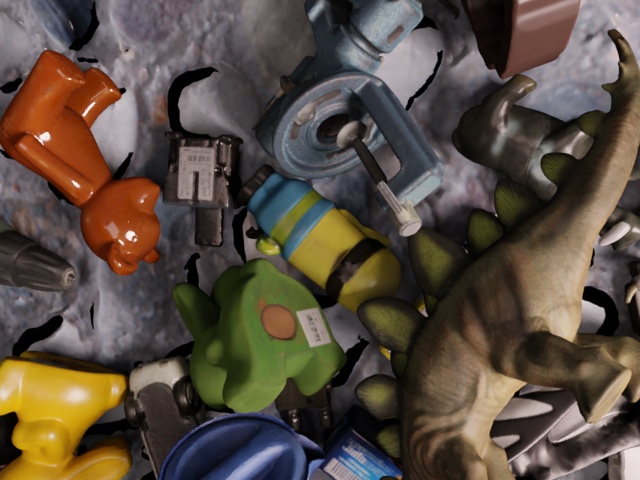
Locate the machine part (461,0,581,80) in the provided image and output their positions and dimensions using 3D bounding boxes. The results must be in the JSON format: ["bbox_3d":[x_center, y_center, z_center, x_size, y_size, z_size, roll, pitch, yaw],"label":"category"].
[{"bbox_3d":[0.150,-0.222,0.426,0.056,0.179,0.179,-15,94,9],"label":"machine part"}]

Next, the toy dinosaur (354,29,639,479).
[{"bbox_3d":[0.140,0.063,0.414,0.199,0.105,0.471,40,98,38],"label":"toy dinosaur"}]

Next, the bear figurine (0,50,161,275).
[{"bbox_3d":[-0.217,-0.068,0.538,0.196,0.120,0.132,44,98,1],"label":"bear figurine"}]

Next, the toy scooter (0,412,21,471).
[{"bbox_3d":[-0.383,0.283,0.629,0.135,0.075,0.183,-27,96,13],"label":"toy scooter"}]

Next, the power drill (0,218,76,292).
[{"bbox_3d":[-0.373,-0.052,0.575,0.232,0.086,0.207,8,120,14],"label":"power drill"}]

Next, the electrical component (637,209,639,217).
[{"bbox_3d":[0.360,-0.038,0.471,0.134,0.058,0.115,-32,88,12],"label":"electrical component"}]

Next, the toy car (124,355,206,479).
[{"bbox_3d":[-0.153,0.228,0.592,0.074,0.056,0.201,-17,94,5],"label":"toy car"}]

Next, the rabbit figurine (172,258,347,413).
[{"bbox_3d":[-0.087,0.104,0.530,0.170,0.121,0.159,-43,71,40],"label":"rabbit figurine"}]

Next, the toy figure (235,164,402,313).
[{"bbox_3d":[-0.004,0.001,0.522,0.180,0.089,0.082,41,109,1],"label":"toy figure"}]

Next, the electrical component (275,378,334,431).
[{"bbox_3d":[-0.018,0.157,0.576,0.063,0.021,0.094,-10,94,11],"label":"electrical component"}]

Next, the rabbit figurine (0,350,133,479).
[{"bbox_3d":[-0.285,0.217,0.579,0.162,0.122,0.173,21,74,-19],"label":"rabbit figurine"}]

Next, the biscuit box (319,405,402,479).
[{"bbox_3d":[0.095,0.257,0.547,0.203,0.063,0.059,37,101,5],"label":"biscuit box"}]

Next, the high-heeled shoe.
[{"bbox_3d":[0.245,0.159,0.444,0.249,0.145,0.086,-10,111,32],"label":"high-heeled shoe"}]

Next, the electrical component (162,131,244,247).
[{"bbox_3d":[-0.122,-0.051,0.559,0.075,0.048,0.119,8,96,9],"label":"electrical component"}]

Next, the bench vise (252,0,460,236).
[{"bbox_3d":[0.043,-0.115,0.465,0.223,0.128,0.241,-37,57,19],"label":"bench vise"}]

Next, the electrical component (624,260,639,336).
[{"bbox_3d":[0.319,0.067,0.495,0.078,0.045,0.102,-7,96,12],"label":"electrical component"}]

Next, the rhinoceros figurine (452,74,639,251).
[{"bbox_3d":[0.212,-0.066,0.485,0.190,0.073,0.112,35,100,5],"label":"rhinoceros figurine"}]

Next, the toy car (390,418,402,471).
[{"bbox_3d":[0.152,0.236,0.510,0.202,0.089,0.053,34,96,-5],"label":"toy car"}]
